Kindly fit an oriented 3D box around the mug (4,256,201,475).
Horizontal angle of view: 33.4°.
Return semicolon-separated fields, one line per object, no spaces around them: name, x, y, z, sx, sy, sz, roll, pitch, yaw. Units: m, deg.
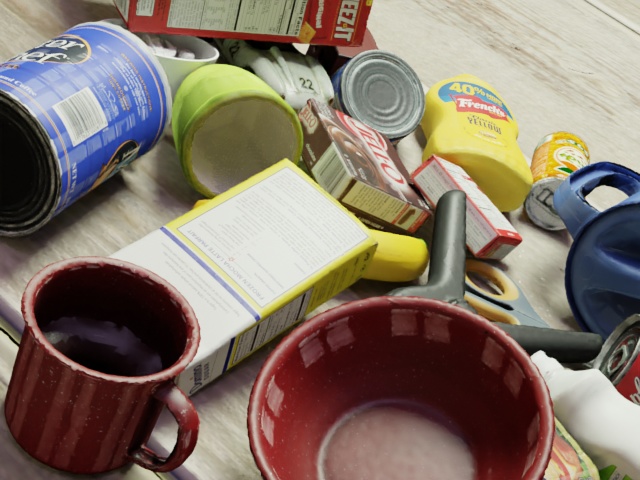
mug;-0.110;0.076;0.561;0.117;0.082;0.093;37;35;17

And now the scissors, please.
scissors;0.178;0.066;0.823;0.201;0.016;0.096;18;36;-10

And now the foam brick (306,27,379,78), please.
foam brick;0.022;-0.168;1.012;0.051;0.053;0.078;10;36;-22

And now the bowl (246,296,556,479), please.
bowl;0.043;0.107;0.577;0.162;0.055;0.162;-2;46;1

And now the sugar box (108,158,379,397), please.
sugar box;-0.055;0.022;0.674;0.175;0.048;0.093;-33;64;-34

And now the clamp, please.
clamp;0.090;0.052;0.744;0.209;0.036;0.165;-24;69;-40

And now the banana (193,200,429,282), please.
banana;0.006;0.004;0.781;0.197;0.037;0.070;11;2;-25

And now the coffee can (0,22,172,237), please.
coffee can;-0.177;-0.077;0.710;0.103;0.103;0.140;30;34;7

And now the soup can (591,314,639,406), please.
soup can;0.253;0.108;0.763;0.102;0.069;0.068;31;33;-2

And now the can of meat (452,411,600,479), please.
can of meat;0.108;0.135;0.649;0.083;0.057;0.102;-2;42;-39

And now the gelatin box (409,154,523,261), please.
gelatin box;0.118;-0.025;0.866;0.089;0.030;0.073;52;16;18

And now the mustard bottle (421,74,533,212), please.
mustard bottle;0.140;-0.104;0.996;0.096;0.058;0.191;17;34;-9

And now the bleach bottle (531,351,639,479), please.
bleach bottle;0.216;0.158;0.645;0.068;0.103;0.251;-26;57;-29

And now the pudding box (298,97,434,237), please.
pudding box;0.031;-0.057;0.860;0.089;0.039;0.113;21;32;-36

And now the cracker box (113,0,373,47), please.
cracker box;-0.080;-0.238;0.928;0.213;0.072;0.164;-2;36;-26

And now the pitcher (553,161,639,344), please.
pitcher;0.300;-0.002;0.900;0.145;0.149;0.242;-2;14;33

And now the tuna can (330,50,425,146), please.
tuna can;0.050;-0.124;0.947;0.086;0.034;0.086;6;75;-22
